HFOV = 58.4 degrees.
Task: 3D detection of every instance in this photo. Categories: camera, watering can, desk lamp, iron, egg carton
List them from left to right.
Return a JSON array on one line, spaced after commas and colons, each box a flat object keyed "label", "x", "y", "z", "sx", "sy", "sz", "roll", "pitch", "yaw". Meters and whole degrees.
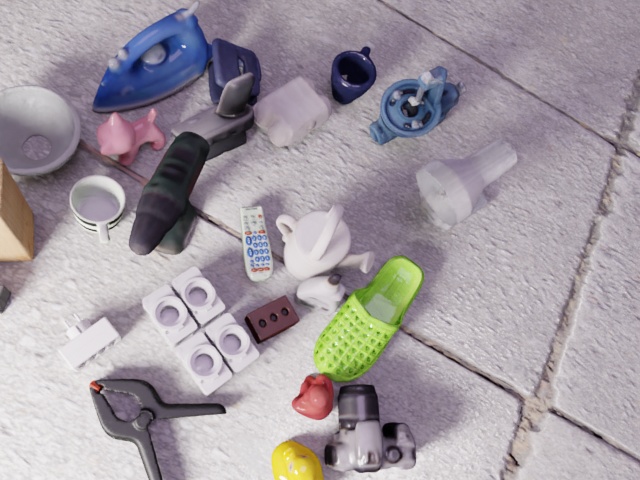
[{"label": "iron", "x": -0.311, "y": -0.335, "z": 1.041, "sx": 0.118, "sy": 0.141, "sz": 0.259, "roll": 46, "pitch": 67, "yaw": 4}, {"label": "egg carton", "x": -0.053, "y": -0.250, "z": 1.120, "sx": 0.150, "sy": 0.069, "sz": 0.107, "roll": -40, "pitch": 85, "yaw": -23}, {"label": "watering can", "x": 0.010, "y": 0.002, "z": 0.982, "sx": 0.173, "sy": 0.194, "sz": 0.101, "roll": 9, "pitch": 69, "yaw": -12}, {"label": "camera", "x": 0.084, "y": 0.310, "z": 0.947, "sx": 0.143, "sy": 0.100, "sz": 0.137, "roll": 3, "pitch": 71, "yaw": -14}, {"label": "desk lamp", "x": 0.263, "y": -0.102, "z": 1.076, "sx": 0.203, "sy": 0.213, "sz": 0.118, "roll": -31, "pitch": 81, "yaw": -22}]

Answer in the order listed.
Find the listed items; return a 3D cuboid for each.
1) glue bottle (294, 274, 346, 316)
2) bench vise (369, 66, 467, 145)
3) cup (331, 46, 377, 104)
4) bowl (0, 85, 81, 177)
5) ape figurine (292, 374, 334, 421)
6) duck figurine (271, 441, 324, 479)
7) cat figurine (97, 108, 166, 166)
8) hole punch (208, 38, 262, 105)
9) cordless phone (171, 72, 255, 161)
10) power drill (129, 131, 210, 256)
[{"label": "glue bottle", "x": 0.009, "y": 0.085, "z": 0.965, "sx": 0.078, "sy": 0.173, "sz": 0.037, "roll": 24, "pitch": 67, "yaw": -6}, {"label": "bench vise", "x": 0.206, "y": -0.289, "z": 1.122, "sx": 0.121, "sy": 0.219, "sz": 0.208, "roll": 43, "pitch": 67, "yaw": 3}, {"label": "cup", "x": 0.064, "y": -0.332, "z": 1.166, "sx": 0.092, "sy": 0.095, "sz": 0.118, "roll": 28, "pitch": 67, "yaw": -4}, {"label": "bowl", "x": -0.490, "y": -0.173, "z": 0.973, "sx": 0.168, "sy": 0.074, "sz": 0.167, "roll": 5, "pitch": 70, "yaw": -13}, {"label": "ape figurine", "x": -0.007, "y": 0.260, "z": 0.944, "sx": 0.078, "sy": 0.092, "sz": 0.076, "roll": -21, "pitch": 78, "yaw": -20}, {"label": "duck figurine", "x": -0.029, "y": 0.368, "z": 0.905, "sx": 0.078, "sy": 0.086, "sz": 0.104, "roll": -33, "pitch": 82, "yaw": -22}, {"label": "cat figurine", "x": -0.334, "y": -0.187, "z": 0.996, "sx": 0.128, "sy": 0.117, "sz": 0.067, "roll": -38, "pitch": 84, "yaw": -23}, {"label": "hole punch", "x": -0.162, "y": -0.326, "z": 1.105, "sx": 0.101, "sy": 0.091, "sz": 0.108, "roll": -3, "pitch": 72, "yaw": -16}, {"label": "cordless phone", "x": -0.184, "y": -0.229, "z": 1.014, "sx": 0.148, "sy": 0.185, "sz": 0.094, "roll": -35, "pitch": 83, "yaw": -23}, {"label": "power drill", "x": -0.243, "y": -0.052, "z": 0.925, "sx": 0.076, "sy": 0.208, "sz": 0.230, "roll": 20, "pitch": 68, "yaw": -7}]
